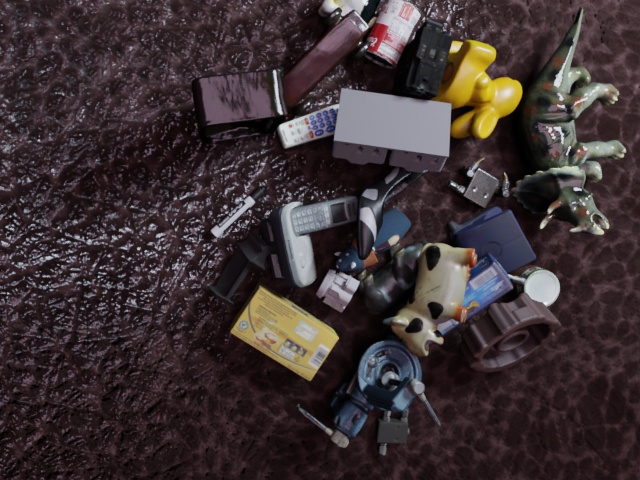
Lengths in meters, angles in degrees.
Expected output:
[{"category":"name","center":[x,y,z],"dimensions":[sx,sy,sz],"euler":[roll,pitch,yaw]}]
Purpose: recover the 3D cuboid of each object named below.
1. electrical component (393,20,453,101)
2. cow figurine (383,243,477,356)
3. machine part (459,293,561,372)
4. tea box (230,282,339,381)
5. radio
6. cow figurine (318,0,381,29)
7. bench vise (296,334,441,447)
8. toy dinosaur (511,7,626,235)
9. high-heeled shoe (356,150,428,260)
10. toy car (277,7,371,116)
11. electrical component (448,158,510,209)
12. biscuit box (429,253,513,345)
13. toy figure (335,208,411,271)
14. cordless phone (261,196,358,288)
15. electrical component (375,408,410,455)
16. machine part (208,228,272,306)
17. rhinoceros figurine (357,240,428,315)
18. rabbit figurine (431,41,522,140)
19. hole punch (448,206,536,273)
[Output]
[{"category":"electrical component","center":[0.176,-0.305,0.933],"dimensions":[0.058,0.115,0.134],"euler":[16,87,-12]},{"category":"cow figurine","center":[0.185,0.100,0.905],"dimensions":[0.127,0.085,0.194],"euler":[12,88,25]},{"category":"machine part","center":[0.339,0.171,0.968],"dimensions":[0.179,0.056,0.179],"euler":[-14,139,-13]},{"category":"tea box","center":[-0.064,0.162,0.956],"dimensions":[0.169,0.068,0.098],"euler":[35,89,-7]},{"category":"radio","center":[-0.129,-0.204,0.844],"dimensions":[0.131,0.230,0.073],"euler":[-10,97,-10]},{"category":"cow figurine","center":[0.080,-0.436,0.935],"dimensions":[0.098,0.068,0.167],"euler":[37,92,-14]},{"category":"bench vise","center":[0.099,0.257,0.909],"dimensions":[0.223,0.240,0.129],"euler":[-41,95,-19]},{"category":"toy dinosaur","center":[0.427,-0.203,0.975],"dimensions":[0.192,0.131,0.404],"euler":[-12,88,-10]},{"category":"high-heeled shoe","center":[0.141,-0.073,0.936],"dimensions":[0.145,0.086,0.248],"euler":[6,70,6]},{"category":"toy car","center":[-0.003,-0.305,0.921],"dimensions":[0.202,0.053,0.089],"euler":[-43,104,15]},{"category":"electrical component","center":[0.300,-0.103,0.997],"dimensions":[0.102,0.045,0.078],"euler":[34,87,-9]},{"category":"biscuit box","center":[0.244,0.109,0.965],"dimensions":[0.202,0.063,0.059],"euler":[-39,97,17]},{"category":"toy figure","center":[0.095,0.008,0.969],"dimensions":[0.154,0.064,0.057],"euler":[-41,104,-4]},{"category":"cordless phone","center":[-0.002,-0.002,0.956],"dimensions":[0.184,0.089,0.146],"euler":[-14,95,-25]},{"category":"electrical component","center":[0.138,0.361,1.019],"dimensions":[0.063,0.021,0.094],"euler":[7,92,-8]},{"category":"machine part","center":[-0.139,0.051,0.941],"dimensions":[0.039,0.084,0.139],"euler":[29,103,-45]},{"category":"rhinoceros figurine","center":[0.159,0.064,0.976],"dimensions":[0.190,0.073,0.112],"euler":[-31,96,-4]},{"category":"rabbit figurine","center":[0.287,-0.259,0.955],"dimensions":[0.173,0.122,0.162],"euler":[9,95,-27]},{"category":"hole punch","center":[0.318,0.009,0.988],"dimensions":[0.116,0.092,0.142],"euler":[-32,101,-1]}]
